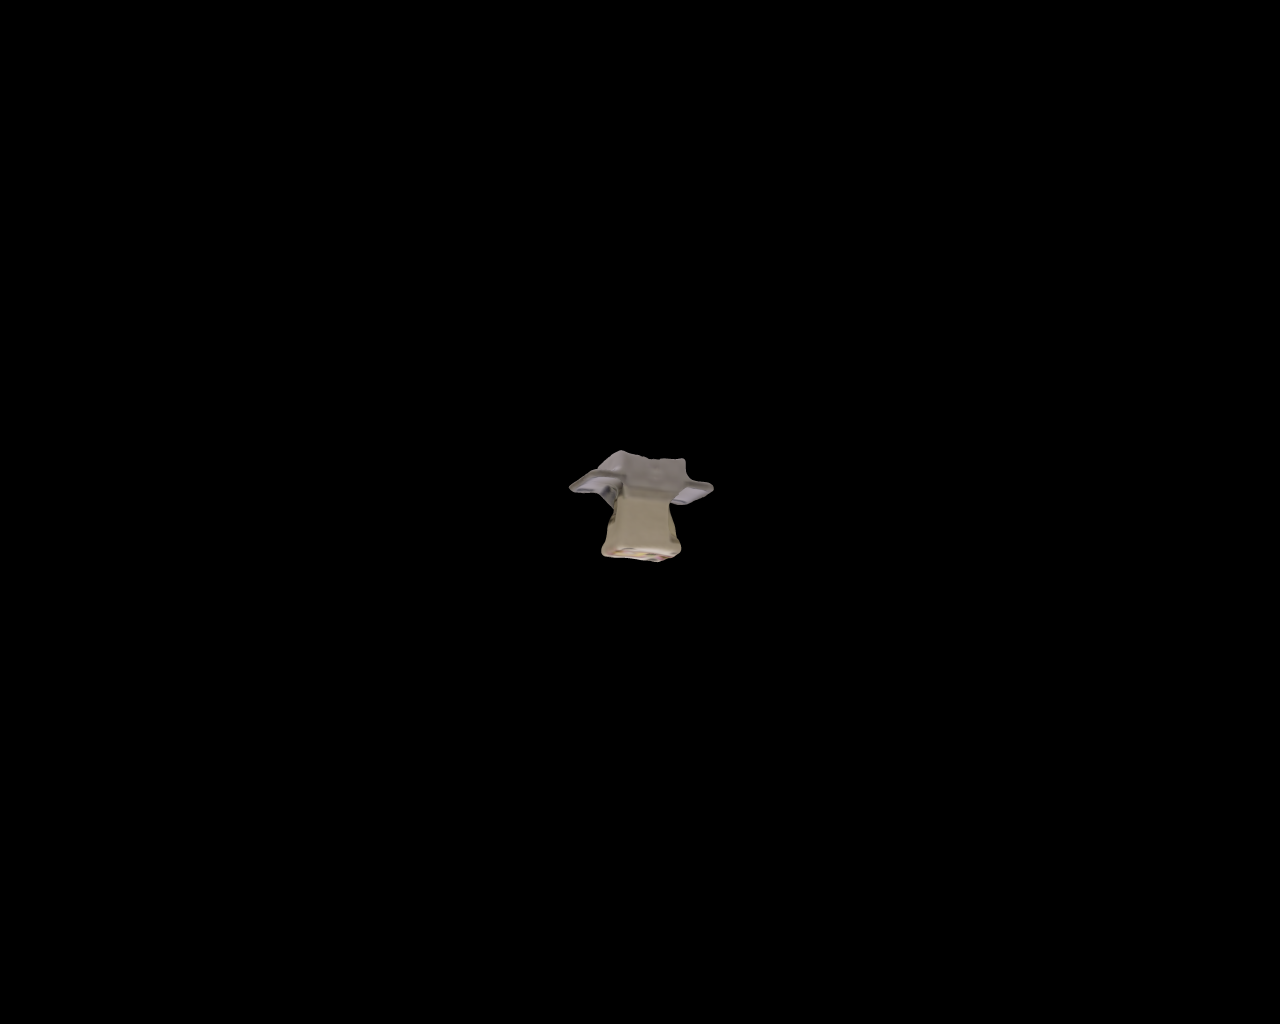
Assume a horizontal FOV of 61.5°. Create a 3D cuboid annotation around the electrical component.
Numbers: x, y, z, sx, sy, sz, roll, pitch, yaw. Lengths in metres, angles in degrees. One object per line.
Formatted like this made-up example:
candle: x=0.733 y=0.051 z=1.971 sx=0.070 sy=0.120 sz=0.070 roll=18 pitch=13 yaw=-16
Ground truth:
electrical component: x=0.001 y=-0.003 z=0.650 sx=0.081 sy=0.064 sz=0.042 roll=6 pitch=-15 yaw=-22
